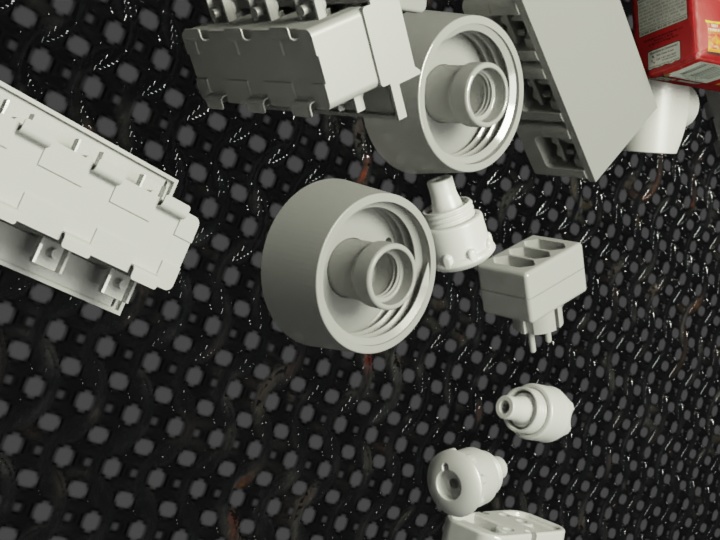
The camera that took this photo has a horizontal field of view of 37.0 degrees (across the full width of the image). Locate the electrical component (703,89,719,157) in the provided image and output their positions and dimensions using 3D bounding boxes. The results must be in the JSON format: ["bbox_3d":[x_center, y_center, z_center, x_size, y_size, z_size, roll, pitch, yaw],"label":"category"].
[{"bbox_3d":[0.340,-0.148,0.937,0.079,0.063,0.121,-45,125,-27],"label":"electrical component"}]

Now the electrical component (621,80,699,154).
[{"bbox_3d":[0.246,-0.133,0.868,0.079,0.044,0.077,-4,101,-41],"label":"electrical component"}]

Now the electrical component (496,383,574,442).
[{"bbox_3d":[0.128,0.106,0.810,0.062,0.043,0.043,15,88,-41],"label":"electrical component"}]

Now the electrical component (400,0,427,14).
[{"bbox_3d":[-0.006,-0.198,0.625,0.100,0.048,0.099,-4,101,-42],"label":"electrical component"}]

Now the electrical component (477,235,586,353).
[{"bbox_3d":[0.129,0.023,0.792,0.066,0.047,0.076,-26,115,-36],"label":"electrical component"}]

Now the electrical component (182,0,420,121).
[{"bbox_3d":[-0.036,-0.115,0.565,0.063,0.121,0.078,-31,117,-31],"label":"electrical component"}]

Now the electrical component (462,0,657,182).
[{"bbox_3d":[0.140,-0.149,0.758,0.089,0.062,0.150,-47,126,-25],"label":"electrical component"}]

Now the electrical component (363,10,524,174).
[{"bbox_3d":[0.060,-0.113,0.694,0.108,0.060,0.108,-10,105,-41],"label":"electrical component"}]

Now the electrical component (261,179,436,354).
[{"bbox_3d":[0.000,0.000,0.662,0.108,0.060,0.108,-10,105,-41],"label":"electrical component"}]

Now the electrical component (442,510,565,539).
[{"bbox_3d":[0.104,0.217,0.803,0.095,0.054,0.059,9,92,-43],"label":"electrical component"}]

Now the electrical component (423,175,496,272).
[{"bbox_3d":[0.062,-0.032,0.723,0.048,0.048,0.062,-29,110,-35],"label":"electrical component"}]

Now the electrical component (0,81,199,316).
[{"bbox_3d":[-0.144,-0.033,0.523,0.121,0.063,0.078,30,78,-41],"label":"electrical component"}]

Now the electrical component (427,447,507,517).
[{"bbox_3d":[0.082,0.149,0.777,0.062,0.048,0.048,-6,102,-48],"label":"electrical component"}]
